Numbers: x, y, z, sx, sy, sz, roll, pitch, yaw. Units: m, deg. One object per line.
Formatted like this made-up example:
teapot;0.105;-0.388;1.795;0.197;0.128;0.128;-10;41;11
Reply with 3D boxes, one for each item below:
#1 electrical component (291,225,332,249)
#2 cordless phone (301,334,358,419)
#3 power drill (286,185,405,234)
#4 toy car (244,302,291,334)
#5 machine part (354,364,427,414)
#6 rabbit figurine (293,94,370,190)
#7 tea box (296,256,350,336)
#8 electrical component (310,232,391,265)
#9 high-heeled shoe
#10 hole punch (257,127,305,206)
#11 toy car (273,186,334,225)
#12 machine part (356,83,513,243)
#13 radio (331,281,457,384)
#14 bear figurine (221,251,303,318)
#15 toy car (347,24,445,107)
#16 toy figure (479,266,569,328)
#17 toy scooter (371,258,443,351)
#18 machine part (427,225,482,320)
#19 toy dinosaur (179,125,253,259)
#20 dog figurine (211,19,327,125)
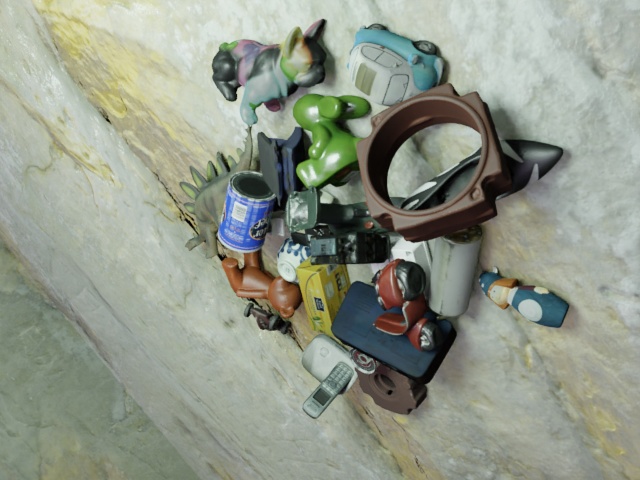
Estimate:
electrical component;-0.002;-0.003;1.155;0.119;0.048;0.074;6;122;41
cordless phone;-0.003;0.333;1.302;0.147;0.184;0.088;36;142;17
power drill;0.058;-0.052;0.961;0.232;0.207;0.086;-9;86;55
toy car;-0.134;0.204;1.360;0.089;0.053;0.202;26;172;13
machine part;0.160;0.322;1.241;0.180;0.056;0.179;26;135;29
rabbit figurine;0.009;-0.193;0.956;0.159;0.121;0.170;-41;74;46
tea box;0.016;0.114;1.189;0.068;0.098;0.169;11;124;37
electrical component;0.048;0.017;0.983;0.115;0.134;0.058;-7;84;40
high-heeled shoe;0.227;-0.076;0.810;0.249;0.145;0.086;-21;104;50
hole punch;-0.063;-0.150;1.043;0.116;0.092;0.142;-121;25;-50
toy car;-0.054;-0.085;1.136;0.202;0.056;0.073;22;125;35
machine part;0.162;-0.111;0.789;0.202;0.087;0.201;-19;66;23
radio;0.143;0.185;1.083;0.230;0.131;0.073;22;164;31
bear figurine;-0.127;0.103;1.298;0.196;0.120;0.131;15;125;33
toy car;0.101;-0.260;0.826;0.162;0.103;0.109;35;137;16
toy figure;0.337;0.096;0.908;0.155;0.057;0.064;24;95;31
toy scooter;0.143;0.122;0.994;0.135;0.075;0.183;-9;106;48
machine part;0.237;0.051;0.950;0.079;0.079;0.242;22;132;30
toy dinosaur;-0.235;-0.095;1.266;0.198;0.105;0.471;54;136;2
dog figurine;-0.084;-0.322;0.954;0.191;0.108;0.219;53;136;3
